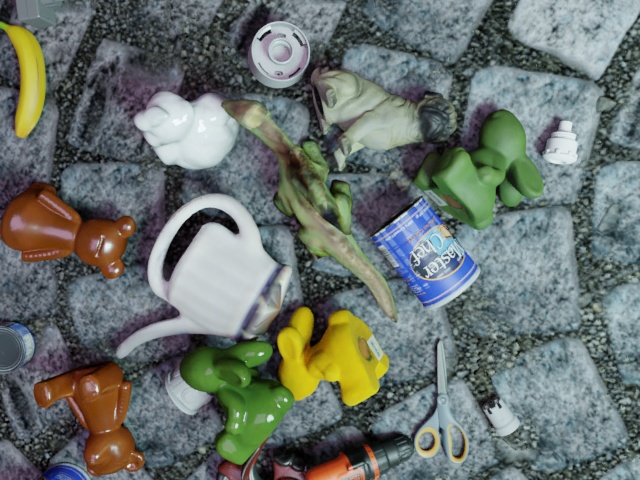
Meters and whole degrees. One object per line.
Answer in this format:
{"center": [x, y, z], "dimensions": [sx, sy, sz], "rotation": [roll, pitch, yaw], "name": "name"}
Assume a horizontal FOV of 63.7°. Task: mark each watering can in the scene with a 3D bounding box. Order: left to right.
{"center": [-0.184, 0.096, 0.827], "dimensions": [0.225, 0.105, 0.343], "rotation": [31, 107, 3], "name": "watering can"}

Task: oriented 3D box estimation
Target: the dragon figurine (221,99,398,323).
{"center": [0.002, -0.037, 0.728], "dimensions": [0.122, 0.243, 0.411], "rotation": [-38, 88, 4], "name": "dragon figurine"}

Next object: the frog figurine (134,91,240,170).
{"center": [-0.195, -0.169, 0.777], "dimensions": [0.137, 0.160, 0.122], "rotation": [-29, 93, 8], "name": "frog figurine"}
